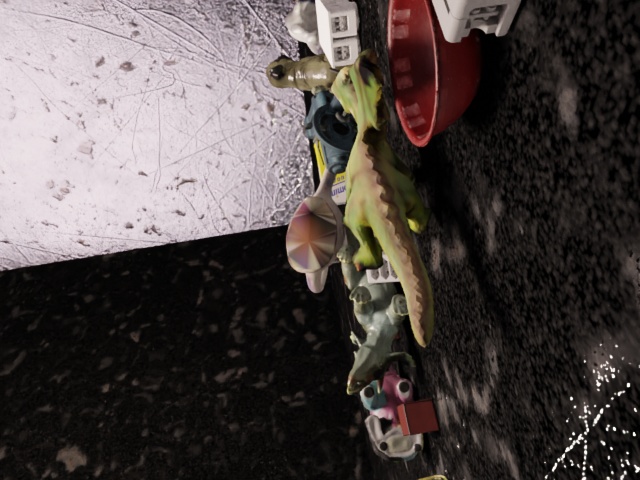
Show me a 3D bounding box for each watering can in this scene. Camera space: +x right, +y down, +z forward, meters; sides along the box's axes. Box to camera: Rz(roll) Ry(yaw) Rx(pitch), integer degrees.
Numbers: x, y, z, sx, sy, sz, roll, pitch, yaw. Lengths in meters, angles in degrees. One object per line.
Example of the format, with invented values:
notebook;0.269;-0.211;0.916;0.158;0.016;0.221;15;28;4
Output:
watering can;0.003;-0.056;1.104;0.224;0.104;0.347;1;-85;-80

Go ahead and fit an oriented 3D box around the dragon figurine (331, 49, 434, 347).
dragon figurine;0.065;-0.098;0.613;0.419;0.122;0.238;-102;-4;-57

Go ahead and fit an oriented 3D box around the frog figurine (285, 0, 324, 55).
frog figurine;-0.014;-0.521;1.303;0.139;0.122;0.159;-25;-82;-59
